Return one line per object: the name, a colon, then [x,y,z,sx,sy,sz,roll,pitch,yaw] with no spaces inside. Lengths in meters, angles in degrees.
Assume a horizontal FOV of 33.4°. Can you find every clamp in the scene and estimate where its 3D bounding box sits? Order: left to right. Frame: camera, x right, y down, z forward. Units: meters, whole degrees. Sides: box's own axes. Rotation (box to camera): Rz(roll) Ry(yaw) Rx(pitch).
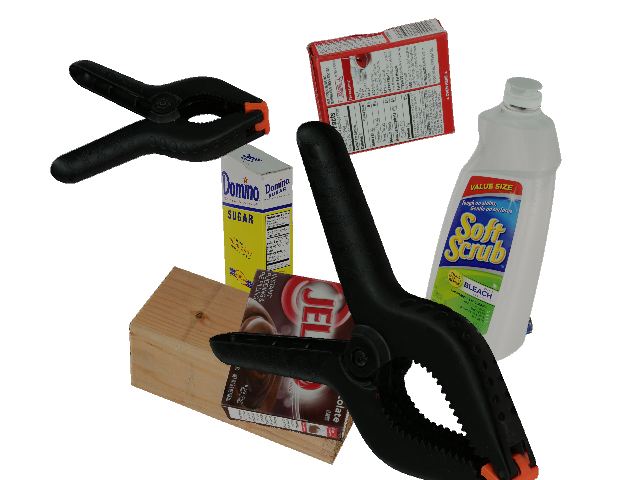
clamp: [-0.128,-0.103,0.846,0.171,0.120,0.039,-6,-30,-6]
clamp: [0.031,0.047,0.555,0.210,0.165,0.036,36,32,32]

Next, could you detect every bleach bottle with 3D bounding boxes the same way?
bleach bottle: [0.150,-0.022,0.931,0.103,0.251,0.067,27,37,34]

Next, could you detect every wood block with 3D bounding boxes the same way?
wood block: [-0.063,0.113,0.988,0.206,0.090,0.090,19,44,13]

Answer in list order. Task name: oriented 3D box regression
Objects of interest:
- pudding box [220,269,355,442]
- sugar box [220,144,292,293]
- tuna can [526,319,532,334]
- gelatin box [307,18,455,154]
pudding box: [-0.015,0.083,0.779,0.090,0.113,0.039,9,-25,9]
sugar box: [-0.070,-0.008,1.168,0.048,0.176,0.093,-17,28,-29]
tuna can: [0.207,0.079,1.238,0.033,0.086,0.086,-29,5,-9]
gelatin box: [0.040,-0.100,0.700,0.089,0.073,0.030,-12,32,-3]
